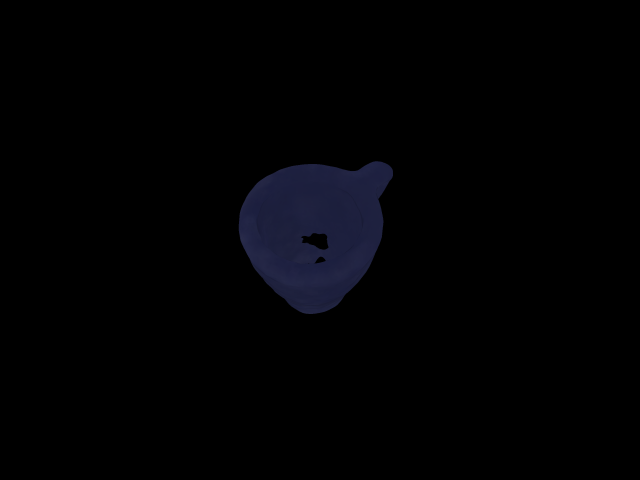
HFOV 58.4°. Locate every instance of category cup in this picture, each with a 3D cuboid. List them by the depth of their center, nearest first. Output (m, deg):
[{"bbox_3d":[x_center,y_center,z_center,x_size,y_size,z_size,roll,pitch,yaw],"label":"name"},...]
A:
[{"bbox_3d":[0.004,0.001,0.400,0.118,0.095,0.091,-39,65,-22],"label":"cup"}]
